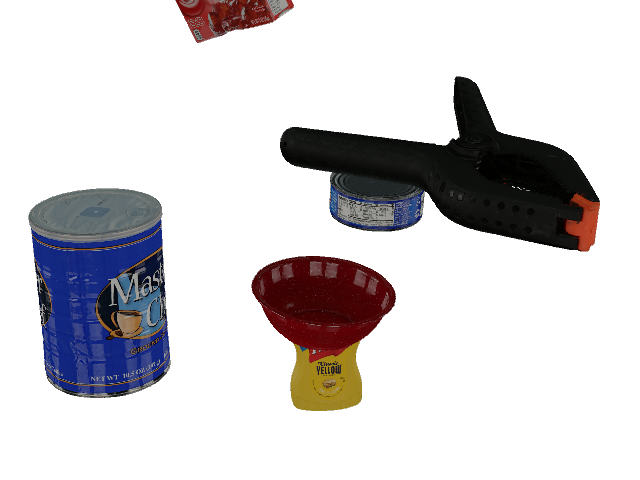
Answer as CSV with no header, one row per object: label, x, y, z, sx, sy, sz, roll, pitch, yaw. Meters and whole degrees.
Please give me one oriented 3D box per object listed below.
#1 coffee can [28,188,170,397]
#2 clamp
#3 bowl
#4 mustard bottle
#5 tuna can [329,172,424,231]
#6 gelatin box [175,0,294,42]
coffee can,-0.176,0.040,0.859,0.103,0.140,0.103,0,22,0
clamp,0.083,-0.046,0.670,0.164,0.036,0.210,-17,34,-23
bowl,0.002,0.077,1.200,0.162,0.055,0.162,4,26,-2
mustard bottle,0.008,0.131,1.425,0.096,0.192,0.058,-2,19,-6
tuna can,0.051,-0.040,0.953,0.086,0.034,0.086,1,25,-1
gelatin box,-0.072,-0.189,0.777,0.089,0.073,0.030,-3,31,44
